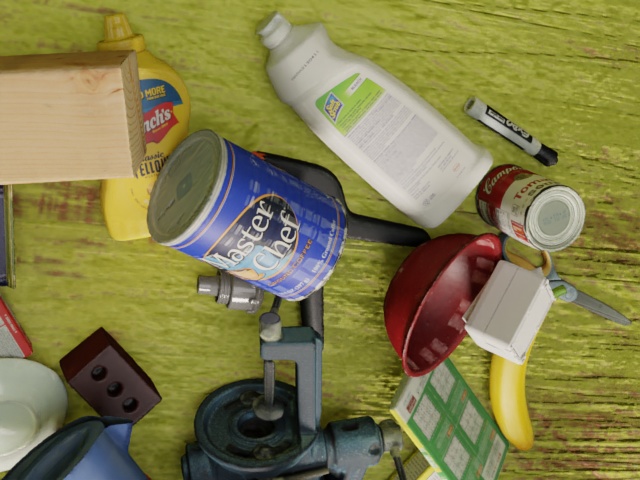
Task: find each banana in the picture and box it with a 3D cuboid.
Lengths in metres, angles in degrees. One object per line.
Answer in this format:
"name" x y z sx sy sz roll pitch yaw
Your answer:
"banana" 0.213 0.140 1.136 0.069 0.037 0.198 5 112 -9

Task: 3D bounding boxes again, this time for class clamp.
"clamp" -0.007 0.001 1.025 0.209 0.036 0.164 41 88 -29

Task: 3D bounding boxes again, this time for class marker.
"marker" 0.195 -0.107 1.077 0.121 0.020 0.020 29 94 -25

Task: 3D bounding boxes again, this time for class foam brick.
"foam brick" -0.193 0.129 0.986 0.053 0.051 0.078 -42 114 -5

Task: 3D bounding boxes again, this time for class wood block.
"wood block" -0.250 -0.097 0.849 0.206 0.090 0.091 -4 108 -1

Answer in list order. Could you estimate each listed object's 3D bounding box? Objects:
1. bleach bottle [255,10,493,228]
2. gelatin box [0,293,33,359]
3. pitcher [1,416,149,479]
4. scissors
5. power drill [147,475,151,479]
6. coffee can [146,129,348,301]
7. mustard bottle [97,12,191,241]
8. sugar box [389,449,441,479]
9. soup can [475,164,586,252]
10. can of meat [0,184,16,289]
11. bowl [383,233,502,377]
"bleach bottle" 0.044 -0.124 0.996 0.250 0.068 0.102 41 87 -22
"gelatin box" -0.311 0.089 0.944 0.089 0.030 0.073 -29 114 -10
"pitcher" -0.177 0.286 0.918 0.149 0.144 0.242 -27 108 30
"scissors" 0.248 0.067 1.148 0.201 0.016 0.096 42 90 -24
"power drill" -0.254 0.275 0.991 0.184 0.057 0.187 35 86 -16
"coffee can" -0.061 -0.019 0.910 0.140 0.103 0.103 27 95 -34
"mustard bottle" -0.158 -0.101 0.930 0.096 0.058 0.191 -14 109 -14
"sugar box" 0.083 0.316 1.144 0.176 0.048 0.093 -45 114 1
"soup can" 0.207 -0.033 1.057 0.068 0.102 0.068 -5 107 -18
"can of meat" -0.303 -0.008 0.905 0.083 0.057 0.102 -3 105 -17
"bowl" 0.111 0.053 1.049 0.161 0.055 0.162 -40 148 -32
